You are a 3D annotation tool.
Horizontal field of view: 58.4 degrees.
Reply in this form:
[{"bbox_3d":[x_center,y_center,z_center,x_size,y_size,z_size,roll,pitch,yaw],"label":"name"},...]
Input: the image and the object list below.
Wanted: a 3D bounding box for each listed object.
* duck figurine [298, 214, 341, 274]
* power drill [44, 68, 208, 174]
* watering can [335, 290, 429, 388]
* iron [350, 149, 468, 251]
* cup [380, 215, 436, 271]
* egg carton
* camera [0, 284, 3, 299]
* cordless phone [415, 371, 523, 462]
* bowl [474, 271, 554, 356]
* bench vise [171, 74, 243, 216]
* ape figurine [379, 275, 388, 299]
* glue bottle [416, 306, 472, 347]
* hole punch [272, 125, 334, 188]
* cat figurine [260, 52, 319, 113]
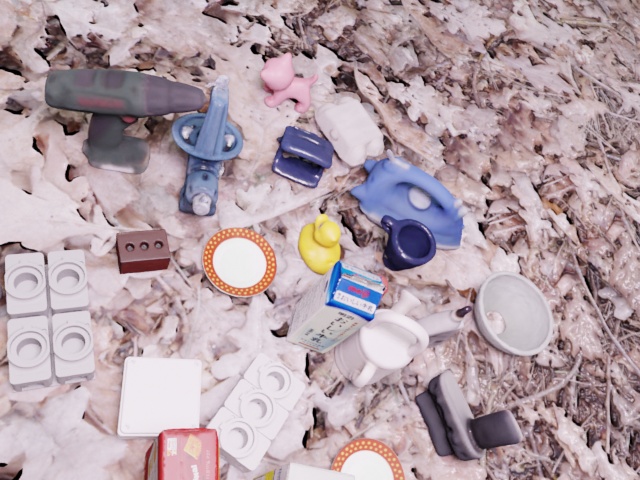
[{"bbox_3d":[0.009,0.004,1.024,0.078,0.086,0.104,-7,68,-25],"label":"duck figurine"},{"bbox_3d":[-0.311,-0.194,0.916,0.230,0.208,0.075,7,62,-19],"label":"power drill"},{"bbox_3d":[0.105,0.156,0.923,0.101,0.193,0.173,18,59,-13],"label":"watering can"},{"bbox_3d":[0.198,-0.077,1.111,0.258,0.141,0.119,30,57,-6],"label":"iron"},{"bbox_3d":[0.147,0.011,1.072,0.118,0.094,0.092,41,57,1],"label":"cup"},{"bbox_3d":[0.058,-0.220,1.167,0.107,0.069,0.150,-28,78,-31],"label":"egg carton"},{"bbox_3d":[-0.529,0.054,0.764,0.137,0.100,0.143,47,57,5],"label":"camera"},{"bbox_3d":[0.250,0.276,0.928,0.094,0.184,0.147,-17,72,-28],"label":"cordless phone"},{"bbox_3d":[0.359,0.149,1.104,0.168,0.074,0.167,10,62,-18],"label":"bowl"},{"bbox_3d":[-0.173,-0.150,0.945,0.122,0.219,0.207,-9,69,-26],"label":"bench vise"},{"bbox_3d":[0.089,0.091,1.010,0.078,0.092,0.076,-21,74,-30],"label":"ape figurine"},{"bbox_3d":[0.210,0.146,0.984,0.078,0.173,0.037,4,63,-20],"label":"glue bottle"},{"bbox_3d":[-0.029,-0.172,1.093,0.109,0.091,0.101,21,59,-12],"label":"hole punch"},{"bbox_3d":[-0.065,-0.319,1.136,0.128,0.117,0.067,3,64,-21],"label":"cat figurine"}]
